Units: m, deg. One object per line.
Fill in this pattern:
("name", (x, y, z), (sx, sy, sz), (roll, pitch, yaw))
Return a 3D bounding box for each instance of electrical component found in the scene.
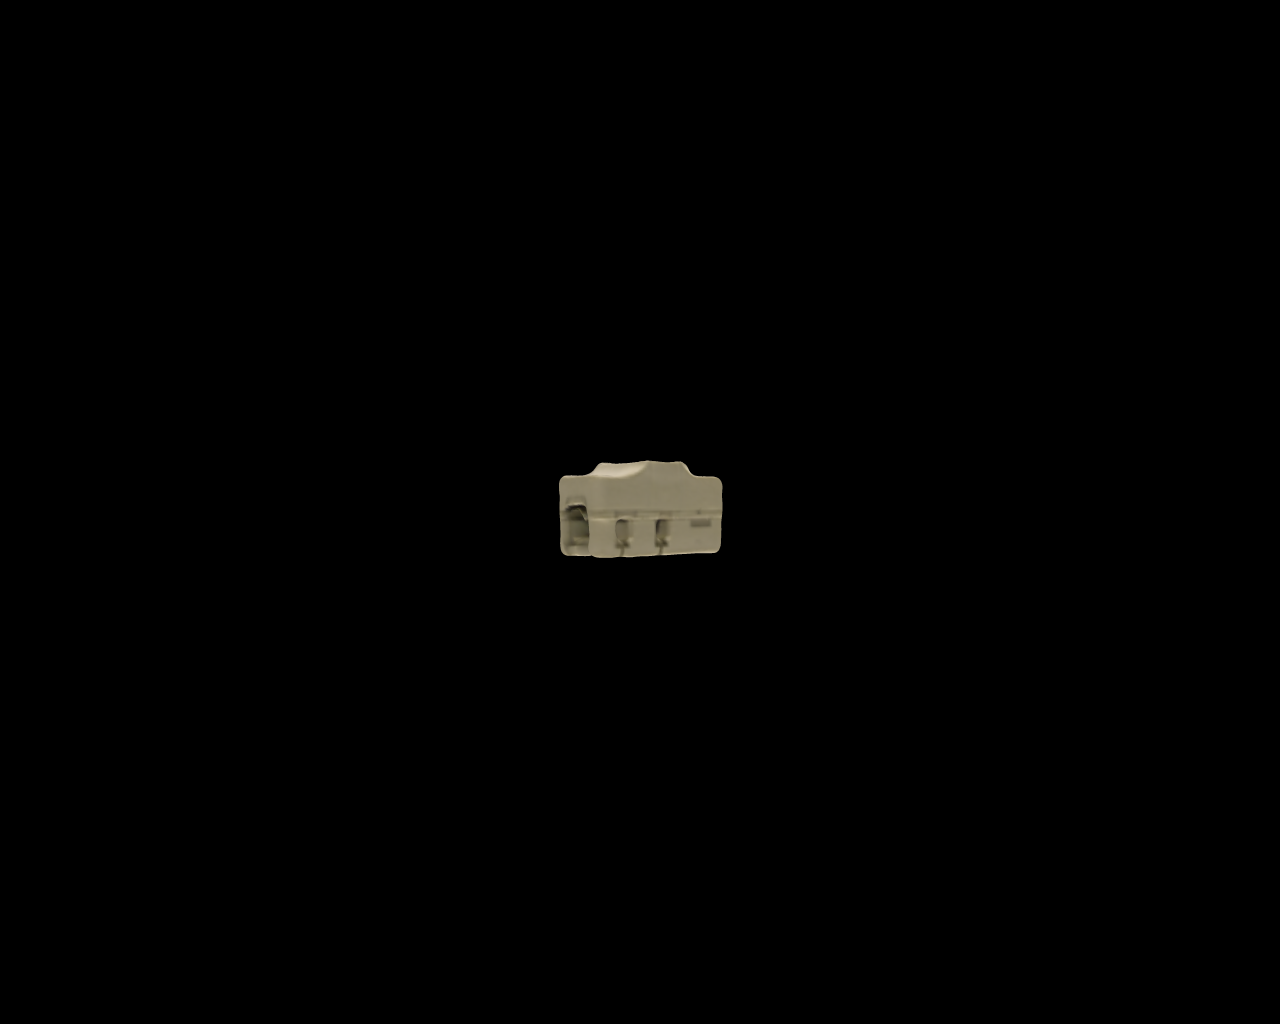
("electrical component", (0.001, -0.003, 0.650), (0.089, 0.055, 0.050), (0, 0, -32))
